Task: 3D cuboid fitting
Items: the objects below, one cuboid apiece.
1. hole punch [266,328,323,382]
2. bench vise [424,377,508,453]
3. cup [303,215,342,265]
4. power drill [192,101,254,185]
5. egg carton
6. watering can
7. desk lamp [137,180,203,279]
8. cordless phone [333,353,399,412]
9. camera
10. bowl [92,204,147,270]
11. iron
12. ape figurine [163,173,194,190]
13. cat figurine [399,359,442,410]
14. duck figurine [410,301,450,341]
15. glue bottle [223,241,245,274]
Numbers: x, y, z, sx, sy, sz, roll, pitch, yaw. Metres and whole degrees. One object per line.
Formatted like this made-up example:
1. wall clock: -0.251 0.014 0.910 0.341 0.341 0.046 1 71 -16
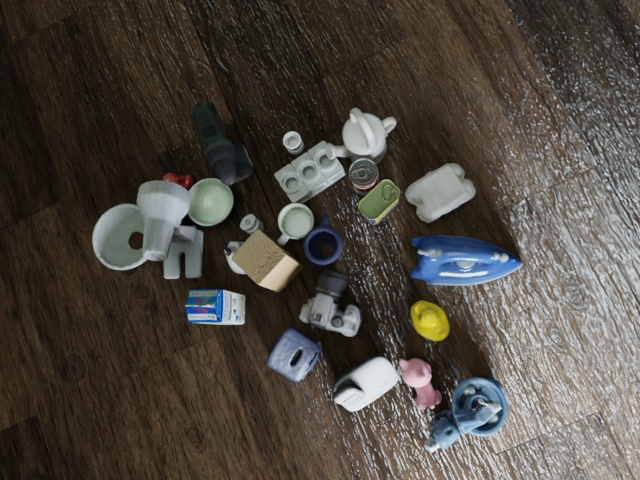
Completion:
1. hole punch: -0.057 0.265 1.331 0.101 0.091 0.109 31 86 12
2. bench vise: 0.315 0.380 1.193 0.121 0.220 0.207 32 86 12
3. cup: 0.013 0.005 1.362 0.091 0.095 0.118 3 81 9
4. power drill: -0.228 -0.211 1.374 0.075 0.208 0.229 -26 78 3
5. egg carton: 0.283 -0.114 1.356 0.150 0.069 0.107 -31 78 2
6. watering can: 0.097 -0.240 1.339 0.101 0.194 0.173 40 88 12
7. desk lamp: -0.354 -0.019 1.357 0.117 0.214 0.203 -3 80 8
8. cordless phone: 0.095 0.315 1.253 0.147 0.185 0.094 -38 77 1
9. camera: 0.032 0.143 1.333 0.143 0.101 0.137 15 83 10
10. bowl: -0.479 -0.003 1.443 0.167 0.075 0.167 -1 81 8
11. iron: 0.333 0.039 1.287 0.258 0.141 0.119 1 81 8
12. ape figurine: -0.365 -0.142 1.441 0.077 0.092 0.076 12 83 10
13. cat figurine: 0.223 0.315 1.269 0.067 0.118 0.128 -24 78 4
14. duck figurine: 0.251 0.183 1.303 0.077 0.086 0.104 -41 78 0
15. glue bottle: -0.197 0.035 1.347 0.037 0.173 0.078 2 81 9
